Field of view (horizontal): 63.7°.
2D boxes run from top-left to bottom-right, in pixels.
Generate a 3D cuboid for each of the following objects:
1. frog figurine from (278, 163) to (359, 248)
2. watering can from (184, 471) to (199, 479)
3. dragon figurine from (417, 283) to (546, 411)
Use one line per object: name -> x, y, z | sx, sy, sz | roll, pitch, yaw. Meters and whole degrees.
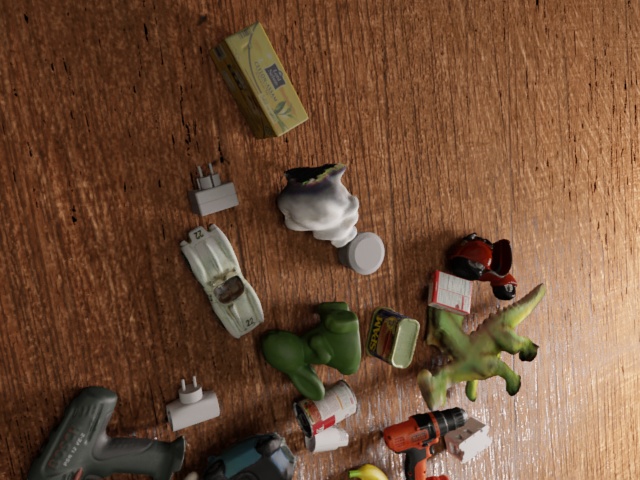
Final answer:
frog figurine -> 0.003, -0.046, 0.905 | 0.137, 0.125, 0.157 | -14, 114, 7
watering can -> -0.262, 0.564, 0.811 | 0.352, 0.104, 0.221 | -47, 114, -19
dragon figurine -> 0.341, 0.198, 1.121 | 0.241, 0.121, 0.417 | 42, 66, -16
